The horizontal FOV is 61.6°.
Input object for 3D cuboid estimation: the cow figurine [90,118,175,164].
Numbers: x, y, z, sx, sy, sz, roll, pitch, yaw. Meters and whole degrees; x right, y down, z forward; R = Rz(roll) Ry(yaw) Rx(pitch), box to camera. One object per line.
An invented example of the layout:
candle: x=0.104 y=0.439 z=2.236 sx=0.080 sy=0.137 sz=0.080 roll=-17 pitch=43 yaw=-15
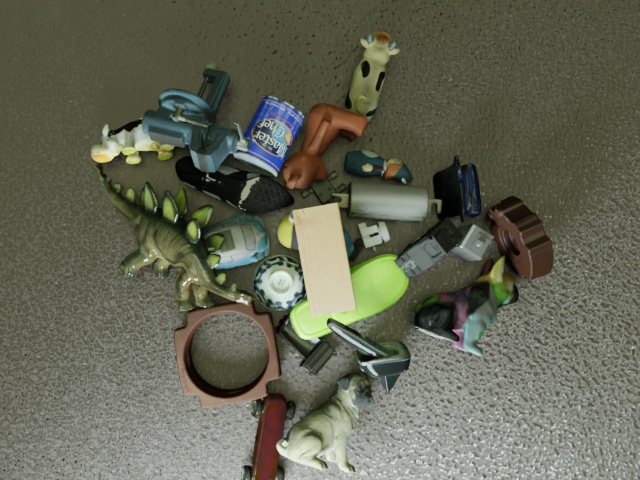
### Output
cow figurine: x=-0.396 y=-0.214 z=1.127 sx=0.167 sy=0.068 sz=0.098 roll=-9 pitch=72 yaw=-19

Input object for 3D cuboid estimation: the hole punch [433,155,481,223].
hole punch: x=0.313 y=-0.104 z=1.163 sx=0.092 sy=0.116 sz=0.142 roll=-2 pitch=85 yaw=-13

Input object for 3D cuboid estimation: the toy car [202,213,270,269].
toy car: x=-0.187 y=0.003 z=1.118 sx=0.162 sy=0.103 sz=0.109 roll=-13 pitch=85 yaw=-7

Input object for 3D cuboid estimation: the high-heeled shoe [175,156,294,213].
high-heeled shoe: x=-0.187 y=-0.120 z=1.163 sx=0.248 sy=0.145 sz=0.086 roll=16 pitch=98 yaw=-31

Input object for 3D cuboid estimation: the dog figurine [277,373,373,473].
dog figurine: x=0.012 y=0.355 z=1.093 sx=0.172 sy=0.121 sz=0.190 roll=19 pitch=78 yaw=-33

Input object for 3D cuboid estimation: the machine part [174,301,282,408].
machine part: x=-0.188 y=0.230 z=1.106 sx=0.201 sy=0.087 sz=0.201 roll=-10 pitch=87 yaw=-5

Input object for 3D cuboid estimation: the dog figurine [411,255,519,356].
dog figurine: x=0.317 y=0.123 z=1.147 sx=0.192 sy=0.108 sz=0.219 roll=26 pitch=79 yaw=1

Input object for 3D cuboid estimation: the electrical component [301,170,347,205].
electrical component: x=0.008 y=-0.110 z=1.182 sx=0.094 sy=0.021 sz=0.063 roll=-33 pitch=89 yaw=-7

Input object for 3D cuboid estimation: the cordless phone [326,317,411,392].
cordless phone: x=0.087 y=0.212 z=1.098 sx=0.184 sy=0.146 sz=0.088 roll=34 pitch=93 yaw=-1

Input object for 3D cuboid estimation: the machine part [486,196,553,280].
machine part: x=0.418 y=-0.001 z=1.128 sx=0.056 sy=0.179 sz=0.179 roll=-25 pitch=87 yaw=-2

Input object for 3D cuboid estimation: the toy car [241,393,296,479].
toy car: x=-0.109 y=0.418 z=1.112 sx=0.089 sy=0.053 sz=0.202 roll=10 pitch=86 yaw=-24

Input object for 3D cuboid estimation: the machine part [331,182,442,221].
machine part: x=0.145 y=-0.083 z=1.163 sx=0.243 sy=0.079 sz=0.079 roll=3 pitch=85 yaw=-3

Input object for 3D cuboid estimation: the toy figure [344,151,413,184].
toy figure: x=0.130 y=-0.157 z=1.171 sx=0.154 sy=0.057 sz=0.064 roll=10 pitch=48 yaw=-4

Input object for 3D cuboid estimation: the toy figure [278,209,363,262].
toy figure: x=-0.002 y=-0.003 z=1.144 sx=0.180 sy=0.082 sz=0.089 roll=25 pitch=82 yaw=-4

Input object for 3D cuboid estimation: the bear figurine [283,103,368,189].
bear figurine: x=0.004 y=-0.185 z=1.142 sx=0.132 sy=0.120 sz=0.195 roll=19 pitch=87 yaw=-9

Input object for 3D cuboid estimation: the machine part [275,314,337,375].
machine part: x=-0.036 y=0.218 z=1.143 sx=0.084 sy=0.039 sz=0.139 roll=-45 pitch=91 yaw=-1

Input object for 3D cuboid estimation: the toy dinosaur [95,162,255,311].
toy dinosaur: x=-0.313 y=-0.009 z=1.080 sx=0.472 sy=0.105 sz=0.198 roll=29 pitch=104 yaw=19

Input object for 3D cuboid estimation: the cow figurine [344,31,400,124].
cow figurine: x=0.107 y=-0.358 z=1.160 sx=0.085 sy=0.127 sz=0.194 roll=17 pitch=86 yaw=-6

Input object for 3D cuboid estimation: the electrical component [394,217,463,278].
electrical component: x=0.234 y=0.012 z=1.133 sx=0.058 sy=0.115 sz=0.134 roll=53 pitch=40 yaw=0

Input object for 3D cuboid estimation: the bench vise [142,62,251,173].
bench vise: x=-0.232 y=-0.262 z=1.088 sx=0.224 sy=0.128 sz=0.240 roll=8 pitch=64 yaw=14
